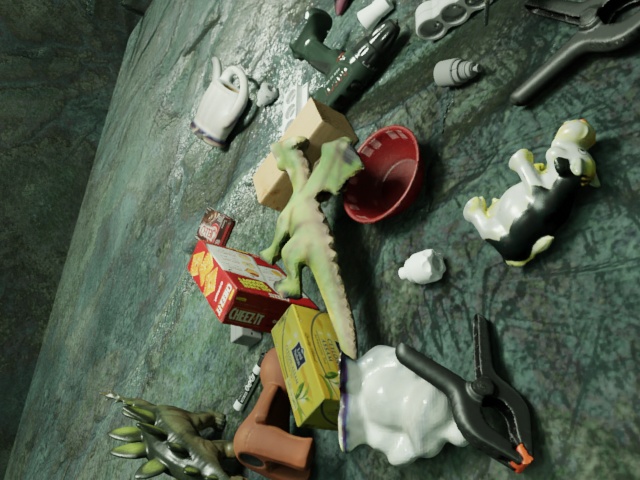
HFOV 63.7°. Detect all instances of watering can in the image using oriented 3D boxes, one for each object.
[{"bbox_3d":[-0.285,-0.391,1.448,0.103,0.222,0.354,21,18,-35],"label":"watering can"}]

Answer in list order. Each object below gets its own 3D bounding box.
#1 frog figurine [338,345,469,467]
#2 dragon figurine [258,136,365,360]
[{"bbox_3d":[0.107,0.198,0.623,0.159,0.140,0.120,-2,-35,15],"label":"frog figurine"},{"bbox_3d":[0.002,-0.040,0.792,0.122,0.238,0.418,1,31,-29],"label":"dragon figurine"}]
